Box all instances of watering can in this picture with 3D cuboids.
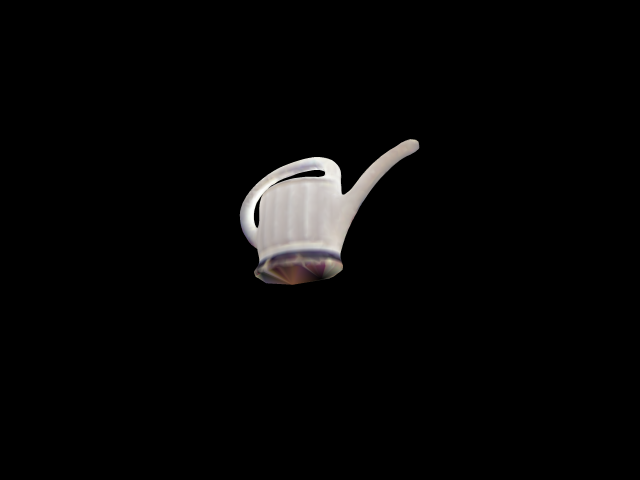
[{"bbox_3d":[0.003,-0.043,0.850,0.345,0.228,0.103,-12,-25,29],"label":"watering can"}]
